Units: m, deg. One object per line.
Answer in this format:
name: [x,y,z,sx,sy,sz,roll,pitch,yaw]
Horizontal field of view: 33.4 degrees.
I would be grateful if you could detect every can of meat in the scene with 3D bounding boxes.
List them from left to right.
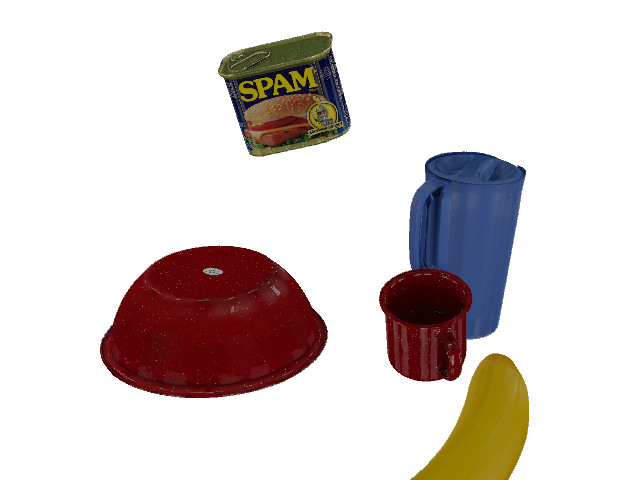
can of meat: [-0.029,-0.128,0.946,0.102,0.084,0.057,-11,30,10]

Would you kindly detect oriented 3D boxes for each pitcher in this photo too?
pitcher: [0.192,0.010,1.452,0.149,0.243,0.145,4,23,4]

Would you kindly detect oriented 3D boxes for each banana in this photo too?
banana: [0.063,0.117,0.553,0.070,0.037,0.197,20,40,37]

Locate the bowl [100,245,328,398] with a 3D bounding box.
bowl: [-0.076,0.046,0.750,0.162,0.055,0.162,-1,23,0]

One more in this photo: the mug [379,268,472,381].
mug: [0.112,0.095,1.077,0.093,0.081,0.117,-18,38,-16]
